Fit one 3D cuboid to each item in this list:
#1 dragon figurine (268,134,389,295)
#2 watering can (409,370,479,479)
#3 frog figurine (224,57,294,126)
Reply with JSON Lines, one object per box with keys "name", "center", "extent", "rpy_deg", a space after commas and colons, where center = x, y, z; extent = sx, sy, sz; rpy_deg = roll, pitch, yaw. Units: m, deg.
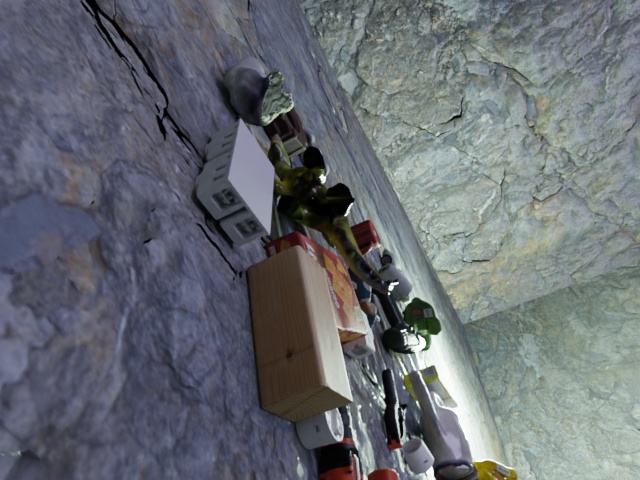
{"name": "dragon figurine", "center": [0.003, -0.049, 0.979], "extent": [0.415, 0.122, 0.240], "rpy_deg": [56, 1, 16]}
{"name": "watering can", "center": [0.292, 0.468, 1.249], "extent": [0.341, 0.103, 0.230], "rpy_deg": [52, 20, -44]}
{"name": "frog figurine", "center": [-0.143, -0.303, 1.025], "extent": [0.161, 0.122, 0.136], "rpy_deg": [33, 8, 29]}
